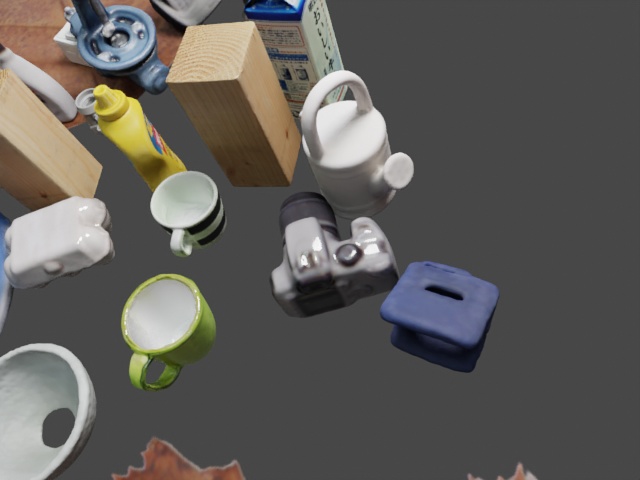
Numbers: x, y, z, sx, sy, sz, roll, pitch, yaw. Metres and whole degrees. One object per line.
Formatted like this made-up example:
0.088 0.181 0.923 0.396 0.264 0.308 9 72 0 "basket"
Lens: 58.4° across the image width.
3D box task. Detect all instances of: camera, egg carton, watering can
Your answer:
0.006 0.002 0.667 0.143 0.101 0.136 -17 58 5 "camera"
-0.356 0.006 0.781 0.150 0.069 0.107 -21 58 3 "egg carton"
0.037 -0.113 0.669 0.172 0.194 0.101 17 66 23 "watering can"

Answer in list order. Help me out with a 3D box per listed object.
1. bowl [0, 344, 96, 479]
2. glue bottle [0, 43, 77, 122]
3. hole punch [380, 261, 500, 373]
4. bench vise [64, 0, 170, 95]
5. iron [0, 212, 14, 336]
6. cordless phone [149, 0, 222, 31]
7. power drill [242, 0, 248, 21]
-0.320 0.208 0.652 0.167 0.075 0.167 -7 59 12 "bowl"
-0.460 -0.251 0.896 0.078 0.173 0.037 -5 60 13 "glue bottle"
0.126 0.070 0.602 0.108 0.091 0.101 17 66 23 "hole punch"
-0.351 -0.330 0.884 0.206 0.220 0.121 14 65 22 "bench vise"
-0.497 0.035 0.760 0.118 0.142 0.258 -24 57 1 "iron"
-0.237 -0.461 0.950 0.094 0.185 0.148 20 68 25 "cordless phone"
-0.095 -0.456 0.895 0.229 0.209 0.075 -31 57 -4 "power drill"
